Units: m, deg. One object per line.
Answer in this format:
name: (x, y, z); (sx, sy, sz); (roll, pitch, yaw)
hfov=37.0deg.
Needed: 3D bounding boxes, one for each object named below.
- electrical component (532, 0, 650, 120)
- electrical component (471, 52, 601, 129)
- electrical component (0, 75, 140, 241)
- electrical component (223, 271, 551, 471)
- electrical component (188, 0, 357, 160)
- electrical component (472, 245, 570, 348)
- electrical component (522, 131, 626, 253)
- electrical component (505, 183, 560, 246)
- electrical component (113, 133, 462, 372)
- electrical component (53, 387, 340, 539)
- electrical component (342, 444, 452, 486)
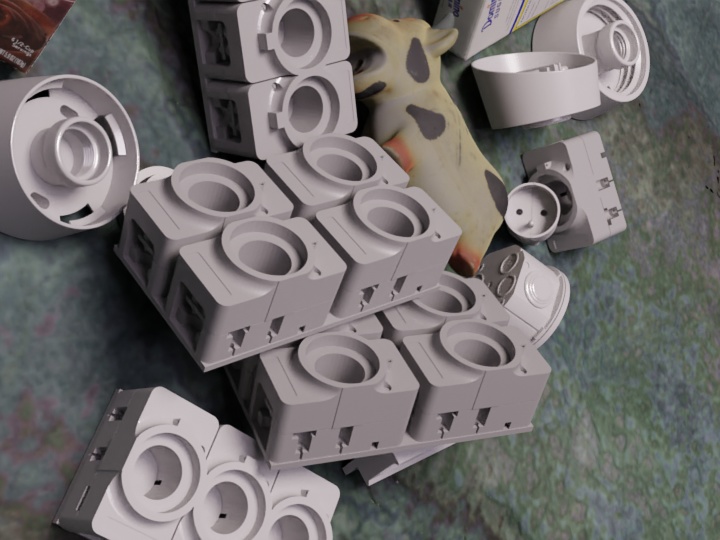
electrical component: (0.212, -0.193, 0.954); (0.108, 0.060, 0.108); (7, 78, -37)
electrical component: (0.145, -0.150, 0.874); (0.099, 0.099, 0.064); (-21, 102, -38)
electrical component: (-0.183, -0.067, 0.636); (0.099, 0.064, 0.099); (5, 84, -51)
electrical component: (0.017, 0.058, 0.697); (0.186, 0.105, 0.060); (-4, 127, -25)
electrical component: (-0.056, -0.157, 0.708); (0.089, 0.062, 0.150); (-23, 116, -38)
electrical component: (0.119, 0.024, 0.834); (0.051, 0.080, 0.080); (34, 63, -23)
electrical component: (0.179, -0.065, 0.914); (0.056, 0.050, 0.089); (-21, 95, -39)
electrical component: (0.139, -0.044, 0.871); (0.081, 0.043, 0.043); (24, 59, -81)
electrical component: (-0.040, -0.021, 0.664); (0.186, 0.060, 0.105); (-17, 54, -38)
electrical component: (-0.093, 0.144, 0.657); (0.150, 0.062, 0.089); (35, 63, -29)
electrical component: (0.046, 0.098, 0.772); (0.121, 0.078, 0.063); (-18, 72, -39)
